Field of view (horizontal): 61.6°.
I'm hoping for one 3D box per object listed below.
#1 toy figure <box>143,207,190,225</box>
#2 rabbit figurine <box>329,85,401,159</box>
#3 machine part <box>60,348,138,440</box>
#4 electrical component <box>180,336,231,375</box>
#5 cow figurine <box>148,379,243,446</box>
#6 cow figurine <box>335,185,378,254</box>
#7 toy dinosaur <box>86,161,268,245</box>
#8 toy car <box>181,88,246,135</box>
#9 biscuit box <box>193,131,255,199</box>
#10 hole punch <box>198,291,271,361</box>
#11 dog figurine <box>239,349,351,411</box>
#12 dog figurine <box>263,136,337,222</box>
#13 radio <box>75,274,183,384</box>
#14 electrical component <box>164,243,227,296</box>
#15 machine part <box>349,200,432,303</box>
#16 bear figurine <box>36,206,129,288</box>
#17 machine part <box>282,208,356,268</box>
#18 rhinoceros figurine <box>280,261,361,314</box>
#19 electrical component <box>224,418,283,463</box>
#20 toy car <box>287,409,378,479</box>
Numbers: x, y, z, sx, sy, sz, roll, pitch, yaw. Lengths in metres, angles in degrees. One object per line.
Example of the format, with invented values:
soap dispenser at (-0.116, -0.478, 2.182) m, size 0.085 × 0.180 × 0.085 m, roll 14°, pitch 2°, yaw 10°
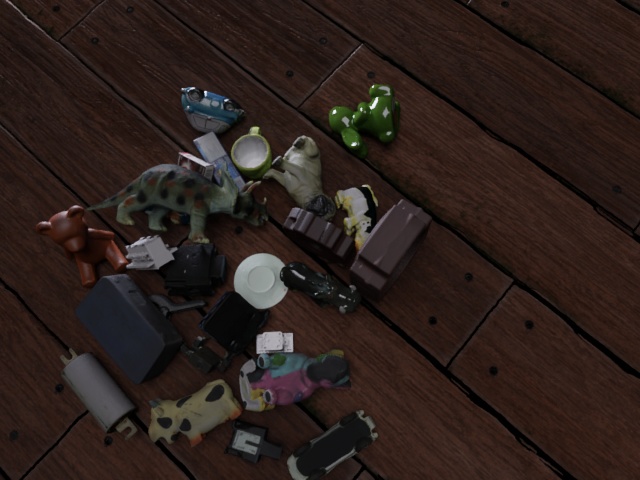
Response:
toy figure at (-0.364, -0.074, 1.289) m, size 0.155 × 0.064 × 0.057 m, roll 23°, pitch 111°, yaw 5°
rabbit figurine at (0.105, -0.283, 1.321) m, size 0.170 × 0.121 × 0.159 m, roll 0°, pitch 80°, yaw 21°
machine part at (-0.478, 0.329, 1.163) m, size 0.243 × 0.079 × 0.079 m, roll 43°, pitch 80°, yaw 15°
electrical component at (-0.247, 0.253, 1.182) m, size 0.102 × 0.078 × 0.045 m, roll 35°, pitch 98°, yaw 15°
cow figurine at (-0.275, 0.364, 1.139) m, size 0.195 × 0.085 × 0.127 m, roll -31°, pitch 80°, yaw -4°
cow figurine at (0.101, -0.045, 1.257) m, size 0.098 × 0.068 × 0.167 m, roll -16°, pitch 74°, yaw -9°
toy dinosaur at (-0.320, -0.101, 1.198) m, size 0.405 × 0.131 × 0.192 m, roll 15°, pitch 85°, yaw 3°
toy car at (-0.275, -0.315, 1.346) m, size 0.162 × 0.109 × 0.102 m, roll 19°, pitch 98°, yaw -3°
biscuit box at (-0.232, -0.166, 1.309) m, size 0.059 × 0.062 × 0.203 m, roll -31°, pitch 75°, yaw -7°
hole punch at (-0.198, 0.183, 1.197) m, size 0.115 × 0.092 × 0.142 m, roll 45°, pitch 68°, yaw -16°
dog figurine at (-0.042, 0.292, 1.147) m, size 0.219 × 0.191 × 0.108 m, roll 1°, pitch 66°, yaw -33°
dog figurine at (-0.015, -0.141, 1.283) m, size 0.190 × 0.121 × 0.172 m, roll 43°, pitch 71°, yaw -4°
radio at (-0.419, 0.189, 1.182) m, size 0.230 × 0.073 × 0.131 m, roll 43°, pitch 105°, yaw 13°
electrical component at (-0.281, 0.068, 1.229) m, size 0.134 × 0.058 × 0.115 m, roll -3°, pitch 58°, yaw 2°
machine part at (0.149, 0.025, 1.160) m, size 0.087 × 0.201 × 0.201 m, roll 36°, pitch 78°, yaw 15°
bear figurine at (-0.527, 0.013, 1.200) m, size 0.120 × 0.195 × 0.132 m, roll -28°, pitch 75°, yaw -9°
machine part at (-0.002, -0.004, 1.195) m, size 0.179 × 0.179 × 0.056 m, roll 29°, pitch 78°, yaw 11°
rhinoceros figurine at (0.003, 0.102, 1.192) m, size 0.190 × 0.112 × 0.073 m, roll 26°, pitch 74°, yaw 18°
electrical component at (-0.135, 0.427, 1.131) m, size 0.119 × 0.047 × 0.075 m, roll 11°, pitch 74°, yaw 5°
toy car at (0.027, 0.431, 1.120) m, size 0.202 × 0.056 × 0.073 m, roll -31°, pitch 68°, yaw -8°
